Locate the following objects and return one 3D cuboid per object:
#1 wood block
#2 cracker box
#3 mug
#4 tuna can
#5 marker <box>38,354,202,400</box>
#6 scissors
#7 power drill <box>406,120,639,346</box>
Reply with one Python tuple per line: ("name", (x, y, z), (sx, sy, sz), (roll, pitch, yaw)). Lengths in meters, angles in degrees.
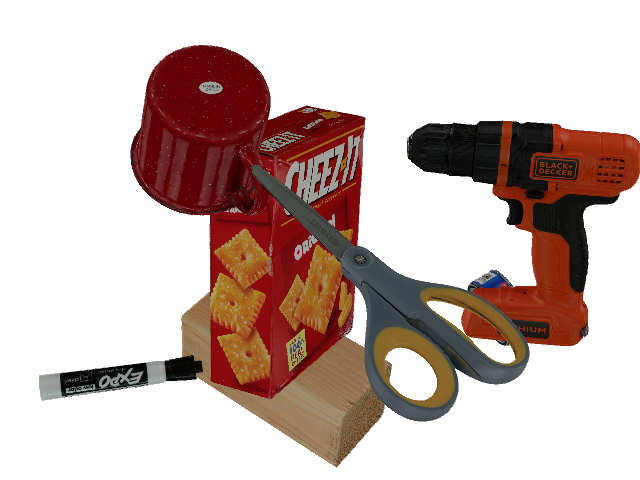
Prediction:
("wood block", (-0.038, 0.132, 1.119), (0.206, 0.090, 0.090), (29, 48, 23))
("cracker box", (-0.026, 0.005, 0.929), (0.072, 0.214, 0.164), (13, 23, 25))
("mug", (-0.072, -0.068, 0.717), (0.093, 0.117, 0.082), (-28, -20, -26))
("tuna can", (0.207, 0.079, 1.238), (0.033, 0.086, 0.086), (-29, 5, -9))
("marker", (-0.149, 0.102, 0.802), (0.121, 0.020, 0.020), (-7, 1, -10))
("scissors", (0.017, 0.029, 0.588), (0.202, 0.016, 0.096), (29, 52, 18))
("power drill", (0.160, -0.008, 0.880), (0.184, 0.188, 0.057), (6, 28, 10))
